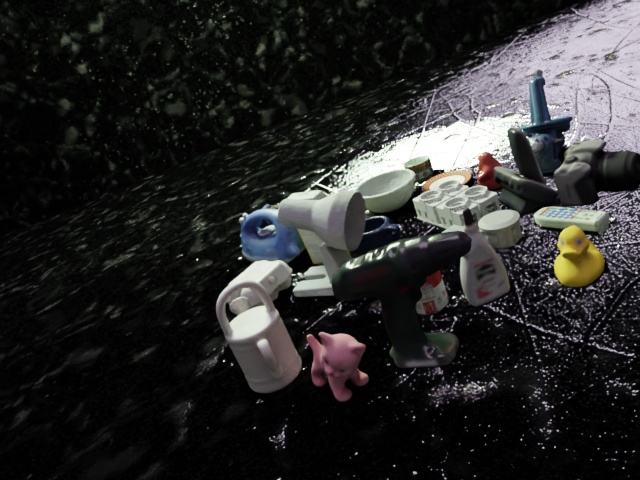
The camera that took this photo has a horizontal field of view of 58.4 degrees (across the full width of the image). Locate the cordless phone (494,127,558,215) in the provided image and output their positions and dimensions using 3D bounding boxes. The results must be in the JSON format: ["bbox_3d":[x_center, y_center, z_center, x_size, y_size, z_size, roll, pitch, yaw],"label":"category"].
[{"bbox_3d":[0.423,-0.163,1.220,0.094,0.185,0.147,-24,23,-5],"label":"cordless phone"}]

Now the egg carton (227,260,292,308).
[{"bbox_3d":[-0.134,0.102,1.277,0.107,0.069,0.150,-1,30,41],"label":"egg carton"}]

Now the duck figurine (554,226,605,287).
[{"bbox_3d":[0.423,0.016,0.947,0.077,0.086,0.105,-3,29,37],"label":"duck figurine"}]

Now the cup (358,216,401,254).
[{"bbox_3d":[0.130,0.007,1.220,0.117,0.095,0.092,-1,30,40],"label":"cup"}]

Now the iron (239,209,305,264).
[{"bbox_3d":[-0.137,-0.020,1.461,0.257,0.142,0.119,-1,30,41],"label":"iron"}]

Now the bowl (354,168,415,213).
[{"bbox_3d":[0.176,-0.118,1.488,0.167,0.075,0.167,-18,23,8],"label":"bowl"}]

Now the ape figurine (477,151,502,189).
[{"bbox_3d":[0.406,-0.171,1.376,0.078,0.092,0.076,-30,24,-20],"label":"ape figurine"}]

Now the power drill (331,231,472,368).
[{"bbox_3d":[0.139,0.091,0.873,0.229,0.209,0.076,-9,26,27],"label":"power drill"}]

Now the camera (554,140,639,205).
[{"bbox_3d":[0.567,-0.146,1.164,0.136,0.101,0.143,4,34,47],"label":"camera"}]

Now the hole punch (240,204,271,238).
[{"bbox_3d":[-0.175,-0.038,1.602,0.101,0.091,0.108,-16,23,14],"label":"hole punch"}]

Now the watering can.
[{"bbox_3d":[-0.115,0.154,0.979,0.101,0.194,0.172,-37,27,-32],"label":"watering can"}]

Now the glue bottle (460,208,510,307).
[{"bbox_3d":[0.263,0.024,0.958,0.078,0.173,0.037,-25,23,-8],"label":"glue bottle"}]

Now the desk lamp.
[{"bbox_3d":[0.011,0.004,1.178,0.202,0.214,0.118,-8,26,31],"label":"desk lamp"}]

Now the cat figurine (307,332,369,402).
[{"bbox_3d":[0.023,0.182,0.892,0.067,0.118,0.127,-34,25,-27],"label":"cat figurine"}]

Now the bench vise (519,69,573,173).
[{"bbox_3d":[0.531,-0.280,1.342,0.121,0.220,0.207,-14,24,19],"label":"bench vise"}]
